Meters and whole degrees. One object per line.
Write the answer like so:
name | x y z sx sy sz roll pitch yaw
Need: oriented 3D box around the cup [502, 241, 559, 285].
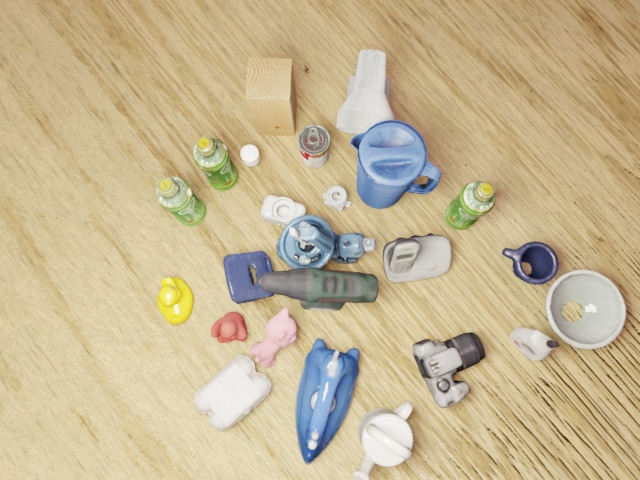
cup | 0.438 0.050 1.232 0.117 0.095 0.092 20 80 4

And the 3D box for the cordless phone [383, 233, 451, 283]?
cordless phone | 0.207 0.029 1.189 0.147 0.185 0.094 -12 80 -2

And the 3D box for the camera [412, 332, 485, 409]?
camera | 0.279 0.260 1.190 0.137 0.101 0.143 -23 80 -4

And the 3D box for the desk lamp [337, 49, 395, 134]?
desk lamp | 0.101 -0.301 1.234 0.118 0.213 0.203 6 80 1

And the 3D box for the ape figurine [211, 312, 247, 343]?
ape figurine | -0.190 0.188 1.206 0.077 0.092 0.076 28 81 5

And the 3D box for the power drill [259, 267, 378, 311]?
power drill | -0.001 0.100 1.163 0.229 0.208 0.075 1 80 0

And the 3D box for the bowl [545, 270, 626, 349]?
bowl | 0.554 0.150 1.225 0.167 0.075 0.167 0 80 0

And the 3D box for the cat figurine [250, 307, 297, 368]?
cat figurine | -0.093 0.205 1.190 0.067 0.118 0.128 40 82 7

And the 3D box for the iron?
iron | 0.005 0.335 1.155 0.118 0.141 0.258 14 80 3

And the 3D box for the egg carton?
egg carton | -0.181 0.320 1.193 0.150 0.069 0.107 -42 82 -7

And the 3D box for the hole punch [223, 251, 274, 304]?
hole punch | -0.150 0.077 1.227 0.101 0.091 0.108 -13 80 -2

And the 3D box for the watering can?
watering can | 0.128 0.396 1.117 0.101 0.194 0.173 14 80 3

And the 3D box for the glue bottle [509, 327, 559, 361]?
glue bottle | 0.444 0.211 1.163 0.078 0.173 0.037 42 82 7

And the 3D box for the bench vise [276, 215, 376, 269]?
bench vise | 0.007 -0.007 1.177 0.207 0.220 0.121 -17 80 -3

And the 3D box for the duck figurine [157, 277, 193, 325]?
duck figurine | -0.315 0.127 1.219 0.077 0.086 0.104 -10 80 -2
